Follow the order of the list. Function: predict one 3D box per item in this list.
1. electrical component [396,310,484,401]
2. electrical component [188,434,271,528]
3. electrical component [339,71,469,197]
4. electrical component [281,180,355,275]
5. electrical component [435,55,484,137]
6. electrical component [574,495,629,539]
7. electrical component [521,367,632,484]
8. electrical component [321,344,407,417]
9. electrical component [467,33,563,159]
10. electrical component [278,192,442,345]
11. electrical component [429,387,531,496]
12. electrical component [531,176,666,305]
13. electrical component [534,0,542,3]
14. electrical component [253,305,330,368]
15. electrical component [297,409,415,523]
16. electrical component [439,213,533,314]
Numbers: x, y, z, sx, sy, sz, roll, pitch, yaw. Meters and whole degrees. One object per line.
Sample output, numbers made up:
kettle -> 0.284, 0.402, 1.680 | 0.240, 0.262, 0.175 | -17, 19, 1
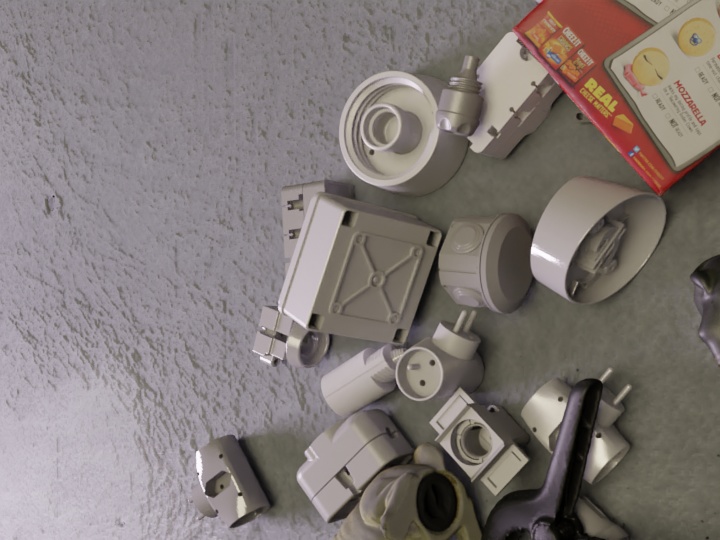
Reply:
electrical component -> 0.074, 0.068, 0.885 | 0.044, 0.077, 0.079 | 32, 104, 28
electrical component -> -0.134, 0.210, 1.026 | 0.079, 0.043, 0.077 | -39, 69, 25
electrical component -> 0.033, -0.119, 0.926 | 0.108, 0.060, 0.108 | -1, 88, 31
electrical component -> -0.032, -0.033, 0.968 | 0.056, 0.050, 0.089 | -6, 85, 32
electrical component -> 0.081, -0.138, 0.845 | 0.035, 0.035, 0.061 | 16, 94, 31
electrical component -> 0.180, 0.204, 0.840 | 0.046, 0.040, 0.040 | 46, 111, 30
electrical component -> 0.179, 0.112, 0.840 | 0.077, 0.043, 0.079 | 45, 109, 24
electrical component -> 0.010, 0.092, 0.943 | 0.081, 0.043, 0.043 | -35, 71, 25
electrical component -> 0.121, -0.140, 0.876 | 0.050, 0.056, 0.089 | 49, 112, 23
electrical component -> 0.000, 0.000, 0.910 | 0.056, 0.109, 0.108 | 31, 105, 53
electrical component -> 0.102, 0.137, 0.874 | 0.081, 0.064, 0.042 | 47, 110, 23
electrical component -> 0.178, -0.022, 0.816 | 0.064, 0.099, 0.099 | 28, 103, 35
electrical component -> 0.159, -0.243, 0.844 | 0.051, 0.080, 0.080 | 37, 107, 21
electrical component -> -0.062, 0.062, 0.987 | 0.055, 0.048, 0.066 | 19, 98, 38
electrical component -> -0.007, 0.168, 0.944 | 0.095, 0.054, 0.059 | -48, 66, 21
electrical component -> 0.104, -0.006, 0.869 | 0.051, 0.080, 0.080 | 5, 91, 37
